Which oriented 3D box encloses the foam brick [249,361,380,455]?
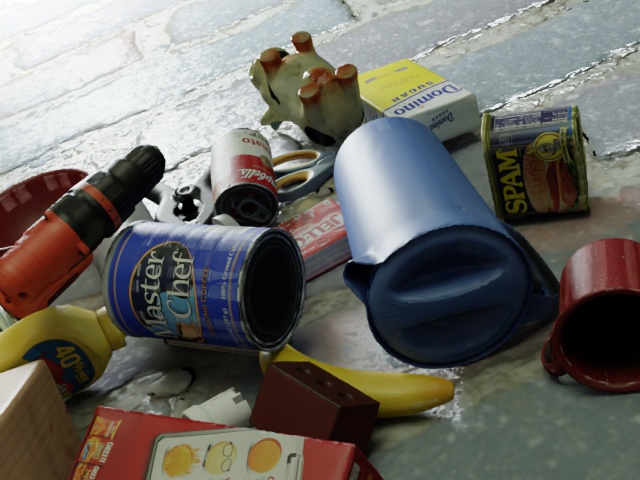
[{"bbox_3d":[-0.004,0.130,0.798,0.078,0.051,0.052,26,11,36],"label":"foam brick"}]

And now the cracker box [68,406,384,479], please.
[{"bbox_3d":[-0.081,0.207,0.700,0.214,0.072,0.164,3,59,30],"label":"cracker box"}]

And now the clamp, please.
[{"bbox_3d":[-0.154,-0.041,1.173,0.120,0.039,0.171,-16,32,8],"label":"clamp"}]

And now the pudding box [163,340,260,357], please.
[{"bbox_3d":[-0.083,0.061,0.983,0.114,0.039,0.090,1,39,31],"label":"pudding box"}]

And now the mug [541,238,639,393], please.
[{"bbox_3d":[0.211,0.059,0.793,0.117,0.093,0.081,-45,13,31],"label":"mug"}]

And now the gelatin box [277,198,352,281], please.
[{"bbox_3d":[-0.007,0.001,1.038,0.089,0.030,0.073,-29,33,-12],"label":"gelatin box"}]

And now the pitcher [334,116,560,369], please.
[{"bbox_3d":[0.093,-0.009,0.916,0.145,0.149,0.243,-30,31,9],"label":"pitcher"}]

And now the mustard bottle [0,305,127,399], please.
[{"bbox_3d":[-0.249,0.109,0.950,0.191,0.096,0.058,-26,46,-10],"label":"mustard bottle"}]

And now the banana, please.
[{"bbox_3d":[0.013,0.110,0.859,0.198,0.037,0.069,15,48,43],"label":"banana"}]

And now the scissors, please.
[{"bbox_3d":[0.026,-0.080,1.153,0.202,0.016,0.096,-6,37,21],"label":"scissors"}]

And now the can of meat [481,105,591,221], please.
[{"bbox_3d":[0.197,-0.069,0.966,0.084,0.102,0.057,-6,34,18],"label":"can of meat"}]

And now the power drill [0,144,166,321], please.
[{"bbox_3d":[-0.225,-0.002,0.957,0.184,0.057,0.188,-45,4,-27],"label":"power drill"}]

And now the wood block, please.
[{"bbox_3d":[-0.254,0.173,0.801,0.091,0.090,0.206,-19,11,3],"label":"wood block"}]

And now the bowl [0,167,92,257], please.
[{"bbox_3d":[-0.317,-0.016,1.211,0.162,0.055,0.162,-14,33,9],"label":"bowl"}]

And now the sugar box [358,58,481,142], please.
[{"bbox_3d":[0.095,-0.151,1.176,0.093,0.048,0.176,-22,25,-13],"label":"sugar box"}]

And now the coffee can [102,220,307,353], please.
[{"bbox_3d":[-0.097,0.037,0.900,0.140,0.103,0.102,3,39,29],"label":"coffee can"}]

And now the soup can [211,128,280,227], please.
[{"bbox_3d":[-0.081,-0.063,1.126,0.068,0.068,0.102,-16,41,6],"label":"soup can"}]
